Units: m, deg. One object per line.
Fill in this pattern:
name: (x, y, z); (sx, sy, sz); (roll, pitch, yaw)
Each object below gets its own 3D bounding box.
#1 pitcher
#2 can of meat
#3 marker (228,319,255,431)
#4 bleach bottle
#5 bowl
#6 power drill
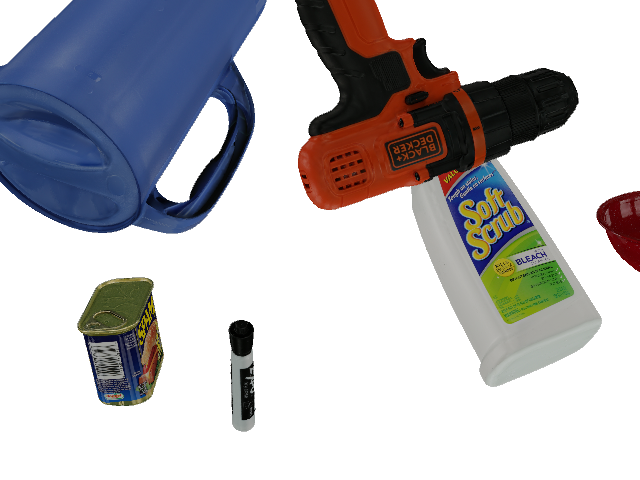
pitcher: (-0.125, -0.125, 0.776); (0.145, 0.242, 0.149); (6, -42, 28)
can of meat: (-0.184, 0.095, 1.006); (0.057, 0.084, 0.102); (-4, 25, 5)
marker: (-0.061, 0.105, 0.830); (0.020, 0.121, 0.020); (1, 44, -2)
bleach bottle: (0.119, -0.013, 0.863); (0.102, 0.251, 0.068); (-20, -26, -18)
bowl: (0.367, -0.002, 1.102); (0.162, 0.055, 0.162); (-4, 23, 1)
power drill: (0.055, -0.128, 0.652); (0.184, 0.187, 0.057); (-20, 8, -11)
